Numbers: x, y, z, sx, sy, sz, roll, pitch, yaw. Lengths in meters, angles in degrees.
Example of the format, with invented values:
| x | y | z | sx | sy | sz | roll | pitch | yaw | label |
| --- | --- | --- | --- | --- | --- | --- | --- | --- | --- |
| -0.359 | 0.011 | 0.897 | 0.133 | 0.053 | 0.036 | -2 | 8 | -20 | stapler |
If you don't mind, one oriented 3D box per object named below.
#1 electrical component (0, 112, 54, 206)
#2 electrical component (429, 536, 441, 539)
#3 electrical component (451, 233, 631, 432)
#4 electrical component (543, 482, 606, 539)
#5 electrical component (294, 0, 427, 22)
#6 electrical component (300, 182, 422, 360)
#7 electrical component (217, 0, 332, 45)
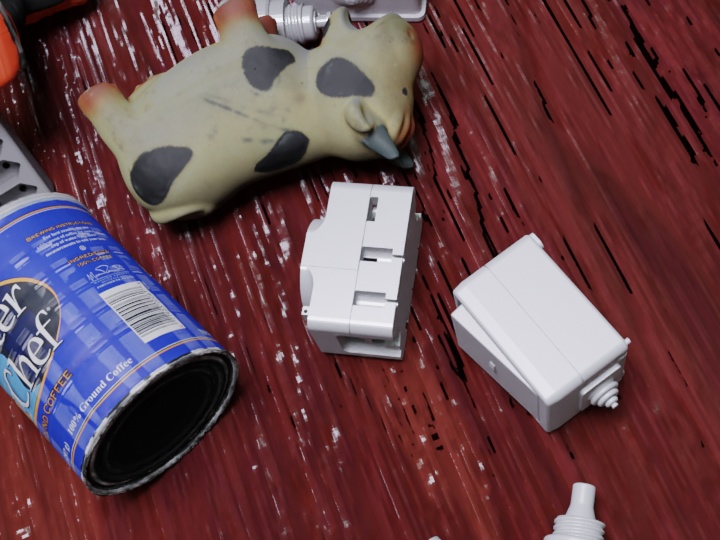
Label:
| x | y | z | sx | sy | sz | roll | pitch | yaw | label |
| --- | --- | --- | --- | --- | --- | --- | --- | --- | --- |
| -0.237 | -0.074 | 0.678 | 0.047 | 0.083 | 0.075 | -33 | 28 | -4 | electrical component |
| 0.053 | 0.176 | 0.532 | 0.043 | 0.043 | 0.081 | -44 | 67 | -9 | electrical component |
| 0.097 | 0.041 | 0.571 | 0.061 | 0.061 | 0.096 | -36 | 66 | -6 | electrical component |
| 0.110 | 0.139 | 0.543 | 0.035 | 0.035 | 0.061 | 7 | 67 | 13 | electrical component |
| 0.001 | -0.213 | 0.702 | 0.100 | 0.048 | 0.099 | 3 | 68 | 11 | electrical component |
| 0.000 | 0.000 | 0.612 | 0.056 | 0.050 | 0.089 | 5 | 68 | 12 | electrical component |
| -0.056 | -0.157 | 0.693 | 0.078 | 0.040 | 0.040 | -4 | 67 | 9 | electrical component |
